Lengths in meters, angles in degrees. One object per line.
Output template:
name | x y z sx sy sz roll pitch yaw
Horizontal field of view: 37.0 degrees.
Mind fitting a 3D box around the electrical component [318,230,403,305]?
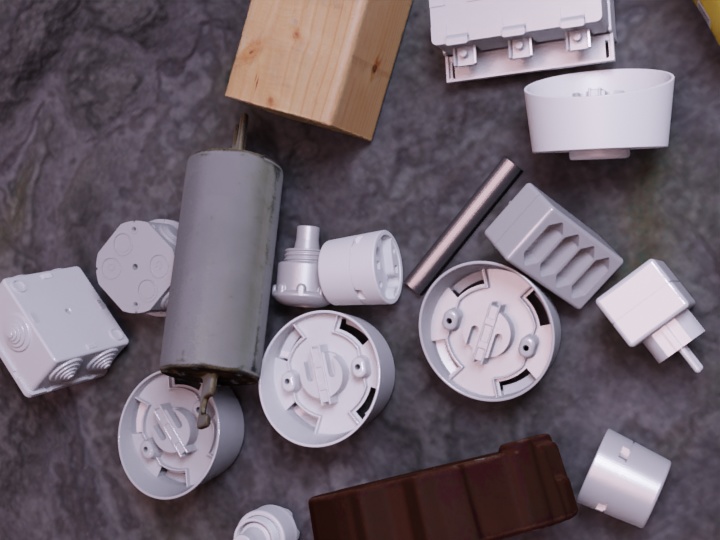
electrical component | 0.000 0.000 0.806 0.047 0.055 0.055 -6 87 24

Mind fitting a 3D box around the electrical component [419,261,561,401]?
electrical component | 0.094 0.043 0.763 0.099 0.064 0.099 0 90 22

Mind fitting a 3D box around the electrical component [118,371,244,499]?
electrical component | -0.143 0.127 0.853 0.099 0.064 0.099 0 89 21

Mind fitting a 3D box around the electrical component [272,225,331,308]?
electrical component | -0.042 -0.003 0.828 0.048 0.048 0.062 2 84 21

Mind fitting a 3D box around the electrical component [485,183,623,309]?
electrical component | 0.127 -0.025 0.752 0.047 0.083 0.075 -50 35 13

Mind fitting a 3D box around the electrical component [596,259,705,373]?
electrical component | 0.204 0.037 0.720 0.047 0.066 0.076 -39 76 16

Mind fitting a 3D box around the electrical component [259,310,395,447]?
electrical component | -0.024 0.079 0.808 0.099 0.064 0.099 0 89 21

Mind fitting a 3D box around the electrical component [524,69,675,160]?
electrical component | 0.161 -0.107 0.725 0.099 0.099 0.064 0 95 21

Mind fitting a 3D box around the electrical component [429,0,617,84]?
electrical component | 0.114 -0.181 0.759 0.121 0.063 0.078 -4 88 21

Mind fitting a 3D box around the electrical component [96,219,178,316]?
electrical component | -0.169 -0.002 0.872 0.080 0.051 0.080 0 89 21

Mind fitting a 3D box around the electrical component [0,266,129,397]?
electrical component | -0.250 0.047 0.879 0.048 0.100 0.099 -44 74 28

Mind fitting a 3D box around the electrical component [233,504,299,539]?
electrical component | -0.077 0.206 0.828 0.043 0.062 0.043 0 89 22

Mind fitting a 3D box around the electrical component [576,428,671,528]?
electrical component | 0.181 0.143 0.735 0.047 0.055 0.055 24 98 16
